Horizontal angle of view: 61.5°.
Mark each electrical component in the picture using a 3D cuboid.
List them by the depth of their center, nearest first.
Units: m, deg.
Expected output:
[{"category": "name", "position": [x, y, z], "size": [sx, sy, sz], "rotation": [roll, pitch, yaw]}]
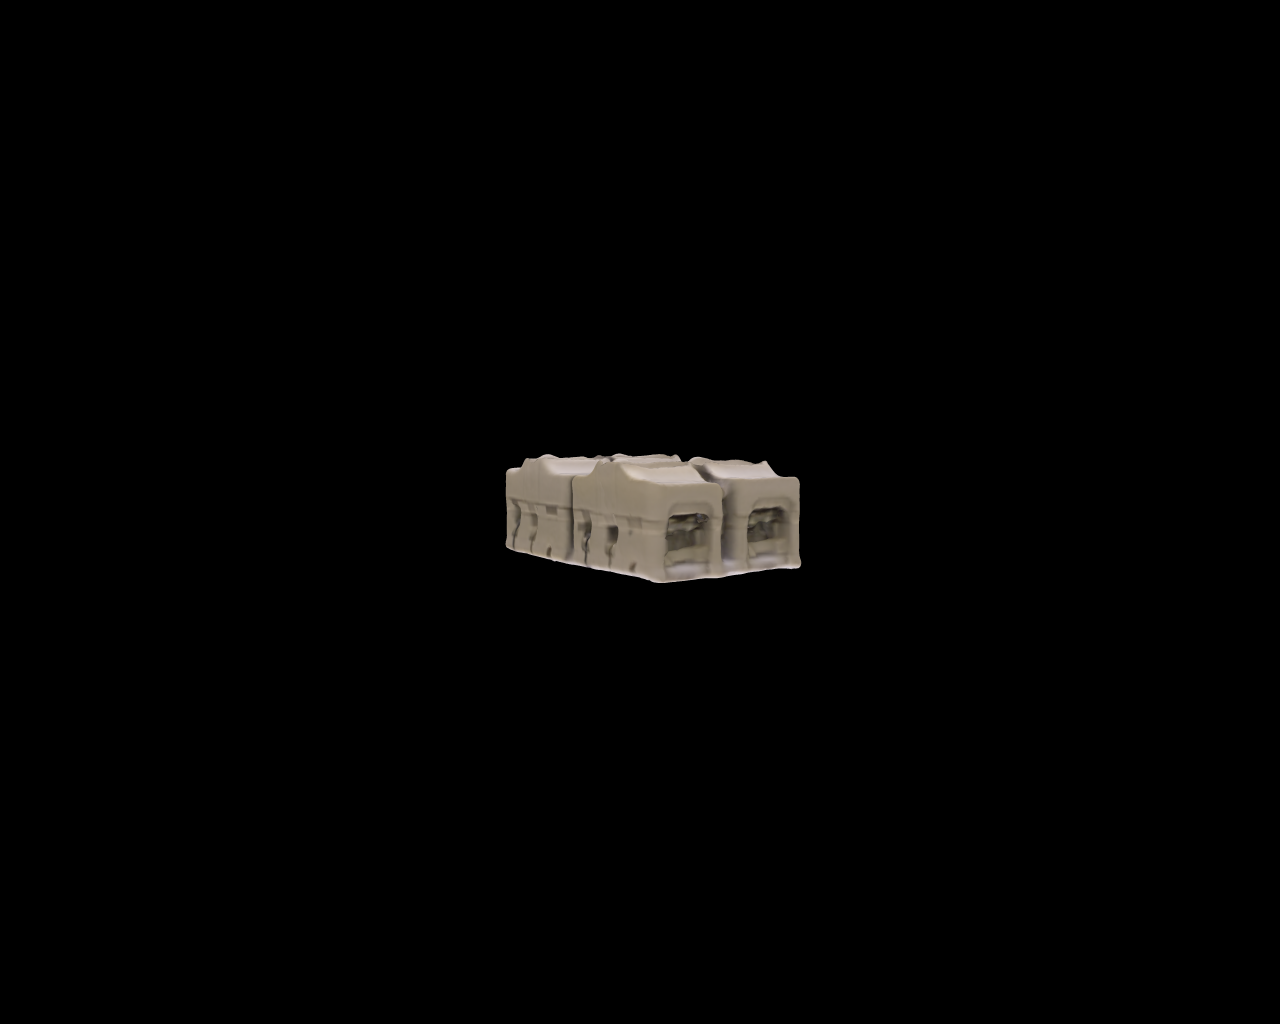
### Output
[{"category": "electrical component", "position": [0.001, -0.003, 0.650], "size": [0.105, 0.060, 0.186], "rotation": [-3, 6, -32]}]
